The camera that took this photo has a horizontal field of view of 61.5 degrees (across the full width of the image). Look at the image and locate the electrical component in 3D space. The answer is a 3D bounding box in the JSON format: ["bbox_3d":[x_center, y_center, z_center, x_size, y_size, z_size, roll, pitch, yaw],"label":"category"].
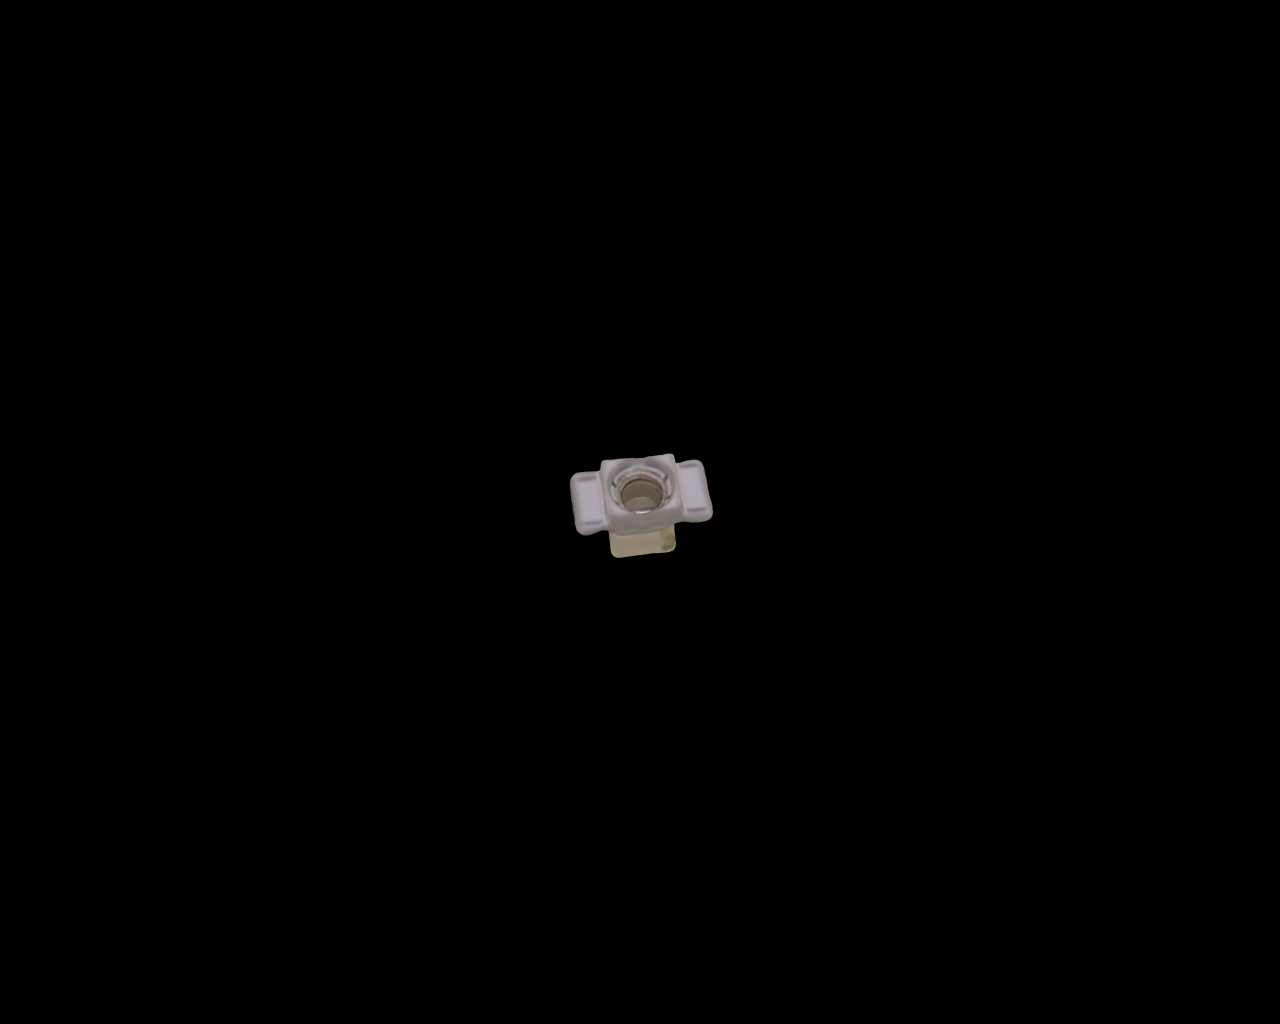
[{"bbox_3d":[0.001,-0.003,0.650,0.081,0.042,0.063,-5,-31,-3],"label":"electrical component"}]
